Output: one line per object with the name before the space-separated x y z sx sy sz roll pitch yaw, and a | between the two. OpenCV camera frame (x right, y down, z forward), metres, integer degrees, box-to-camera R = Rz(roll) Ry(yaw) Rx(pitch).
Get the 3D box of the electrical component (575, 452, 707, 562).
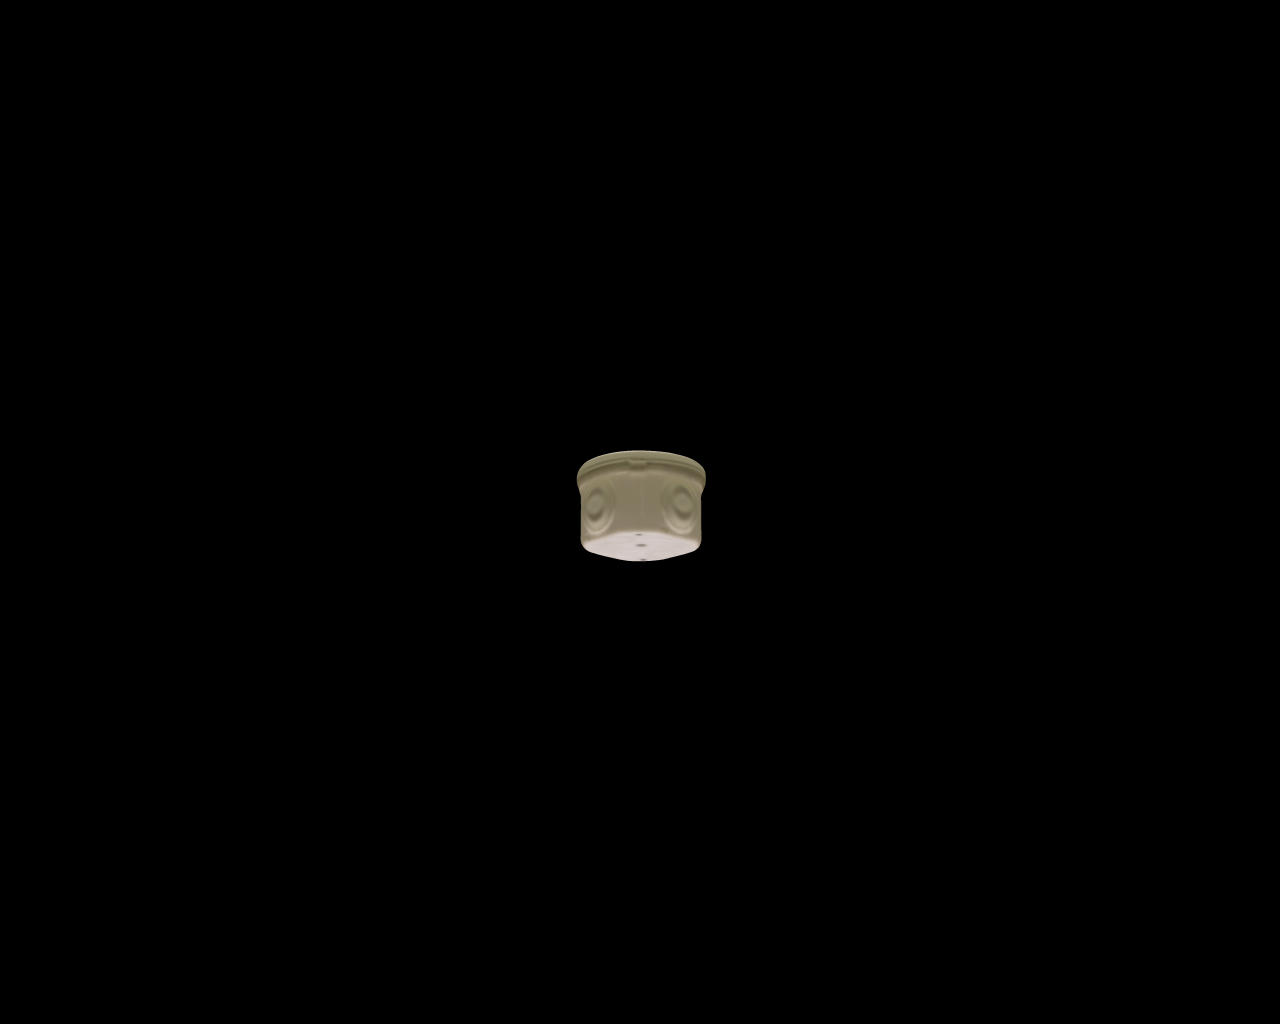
electrical component | 0.001 -0.003 0.650 0.080 0.051 0.080 0 -16 0
